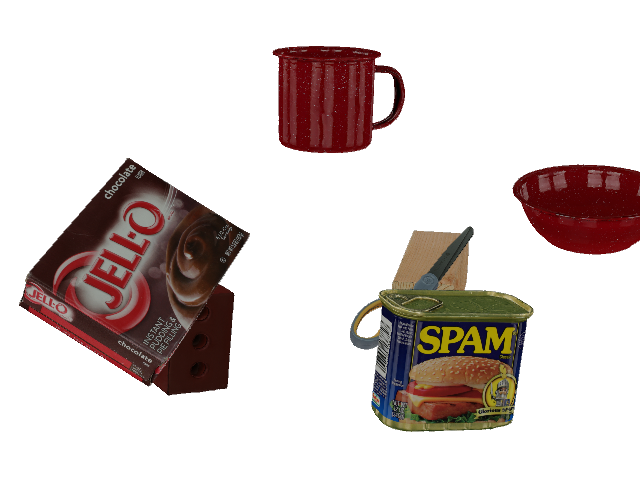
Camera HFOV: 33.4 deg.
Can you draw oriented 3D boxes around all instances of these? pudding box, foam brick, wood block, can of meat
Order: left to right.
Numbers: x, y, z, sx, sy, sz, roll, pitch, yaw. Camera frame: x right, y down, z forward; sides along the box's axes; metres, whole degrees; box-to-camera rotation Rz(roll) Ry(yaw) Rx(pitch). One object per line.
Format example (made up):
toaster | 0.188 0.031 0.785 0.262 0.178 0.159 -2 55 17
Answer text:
pudding box | -0.107 0.016 0.627 0.090 0.113 0.039 33 -44 -2
foam brick | -0.102 0.071 0.817 0.052 0.078 0.051 -2 12 -31
wood block | 0.169 0.064 1.620 0.091 0.090 0.206 4 22 12
can of meat | 0.087 0.081 0.725 0.102 0.084 0.057 2 13 -17

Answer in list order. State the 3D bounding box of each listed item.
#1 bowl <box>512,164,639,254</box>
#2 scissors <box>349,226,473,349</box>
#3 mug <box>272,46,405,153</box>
bowl | 0.280 -0.028 1.106 0.162 0.055 0.162 -2 23 1
scissors | 0.118 0.059 1.076 0.201 0.016 0.096 -32 55 -27
mug | 0.016 -0.123 0.924 0.117 0.081 0.093 -3 17 -15
